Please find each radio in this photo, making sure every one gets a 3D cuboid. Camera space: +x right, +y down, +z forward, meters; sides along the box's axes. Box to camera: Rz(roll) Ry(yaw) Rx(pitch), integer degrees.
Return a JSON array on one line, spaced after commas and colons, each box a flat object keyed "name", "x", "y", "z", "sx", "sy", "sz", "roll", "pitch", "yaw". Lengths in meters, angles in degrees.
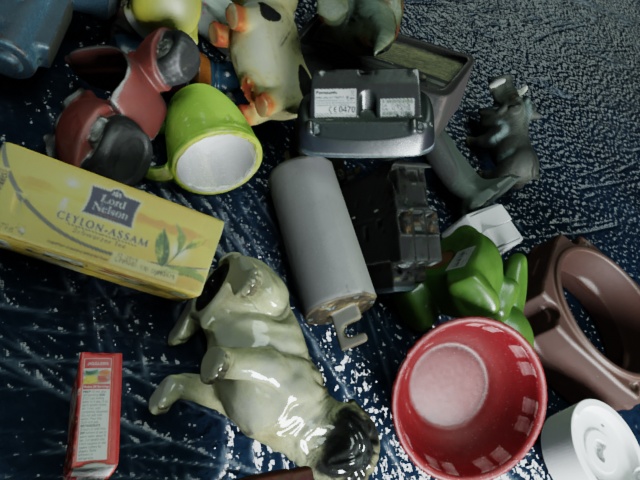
[{"name": "radio", "x": 0.074, "y": -0.219, "z": 0.712, "sx": 0.230, "sy": 0.073, "sz": 0.131, "roll": 21, "pitch": 46, "yaw": 14}]

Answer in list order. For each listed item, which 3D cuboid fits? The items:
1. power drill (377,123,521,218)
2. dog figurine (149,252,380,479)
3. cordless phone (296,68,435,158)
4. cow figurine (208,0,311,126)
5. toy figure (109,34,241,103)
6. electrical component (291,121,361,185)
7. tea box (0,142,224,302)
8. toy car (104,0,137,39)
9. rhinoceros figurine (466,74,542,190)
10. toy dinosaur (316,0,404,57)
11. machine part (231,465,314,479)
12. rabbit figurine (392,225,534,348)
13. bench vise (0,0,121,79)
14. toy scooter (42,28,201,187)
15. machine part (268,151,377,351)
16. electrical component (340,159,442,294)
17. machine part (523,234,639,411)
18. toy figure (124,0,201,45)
[{"name": "power drill", "x": 0.190, "y": -0.138, "z": 0.778, "sx": 0.232, "sy": 0.086, "sz": 0.207, "roll": -31, "pitch": 83, "yaw": -40}, {"name": "dog figurine", "x": -0.028, "y": 0.112, "z": 0.475, "sx": 0.190, "sy": 0.121, "sz": 0.172, "roll": 35, "pitch": 50, "yaw": -26}, {"name": "cordless phone", "x": 0.051, "y": -0.124, "z": 0.615, "sx": 0.147, "sy": 0.184, "sz": 0.088, "roll": 0, "pitch": 89, "yaw": 5}, {"name": "cow figurine", "x": -0.057, "y": -0.233, "z": 0.616, "sx": 0.127, "sy": 0.085, "sz": 0.194, "roll": -18, "pitch": 92, "yaw": -40}, {"name": "toy figure", "x": -0.159, "y": -0.194, "z": 0.613, "sx": 0.154, "sy": 0.064, "sz": 0.058, "roll": 4, "pitch": 20, "yaw": -35}, {"name": "electrical component", "x": 0.007, "y": -0.105, "z": 0.664, "sx": 0.078, "sy": 0.045, "sz": 0.102, "roll": 15, "pitch": 53, "yaw": -25}, {"name": "tea box", "x": -0.176, "y": -0.006, "z": 0.440, "sx": 0.169, "sy": 0.098, "sz": 0.068, "roll": 20, "pitch": 74, "yaw": -21}, {"name": "toy car", "x": -0.254, "y": -0.296, "z": 0.629, "sx": 0.202, "sy": 0.053, "sz": 0.089, "roll": 41, "pitch": 45, "yaw": 0}, {"name": "rhinoceros figurine", "x": 0.291, "y": -0.170, "z": 0.841, "sx": 0.073, "sy": 0.112, "sz": 0.190, "roll": 9, "pitch": 64, "yaw": -24}, {"name": "toy dinosaur", "x": 0.052, "y": -0.304, "z": 0.647, "sx": 0.192, "sy": 0.131, "sz": 0.405, "roll": 50, "pitch": 36, "yaw": -56}, {"name": "machine part", "x": -0.087, "y": 0.185, "z": 0.329, "sx": 0.179, "sy": 0.179, "sz": 0.056, "roll": 2, "pitch": 61, "yaw": -31}, {"name": "rabbit figurine", "x": 0.186, "y": 0.079, "z": 0.628, "sx": 0.170, "sy": 0.121, "sz": 0.159, "roll": 54, "pitch": 40, "yaw": -15}, {"name": "bench vise", "x": -0.320, "y": -0.270, "z": 0.510, "sx": 0.240, "sy": 0.129, "sz": 0.223, "roll": 17, "pitch": 73, "yaw": -19}, {"name": "toy scooter", "x": -0.206, "y": -0.132, "z": 0.514, "sx": 0.135, "sy": 0.075, "sz": 0.184, "roll": 17, "pitch": 72, "yaw": 21}, {"name": "machine part", "x": -0.001, "y": -0.002, "z": 0.569, "sx": 0.079, "sy": 0.079, "sz": 0.243, "roll": 0, "pitch": 61, "yaw": -32}, {"name": "electrical component", "x": 0.071, "y": -0.009, "z": 0.581, "sx": 0.058, "sy": 0.115, "sz": 0.134, "roll": 1, "pitch": 80, "yaw": -29}, {"name": "machine part", "x": 0.350, "y": 0.105, "z": 0.708, "sx": 0.201, "sy": 0.087, "sz": 0.201, "roll": 43, "pitch": 47, "yaw": -2}, {"name": "toy figure", "x": -0.167, "y": -0.287, "z": 0.577, "sx": 0.082, "sy": 0.089, "sz": 0.180, "roll": 4, "pitch": 58, "yaw": -12}]
